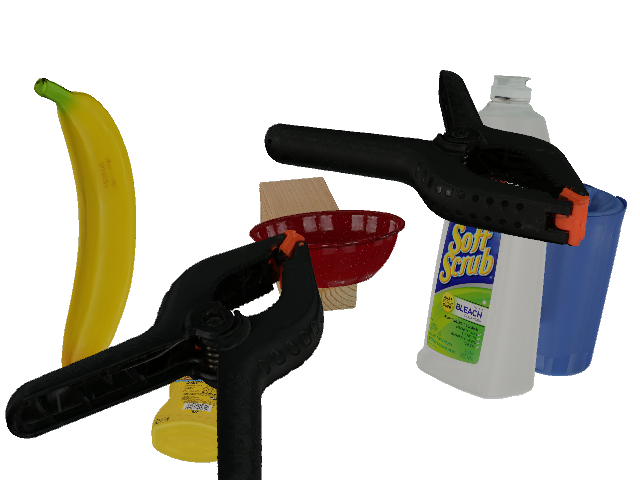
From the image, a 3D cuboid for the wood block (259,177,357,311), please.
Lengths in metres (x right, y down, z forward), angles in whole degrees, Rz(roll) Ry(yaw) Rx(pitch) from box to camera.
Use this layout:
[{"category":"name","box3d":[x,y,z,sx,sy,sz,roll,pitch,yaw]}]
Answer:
[{"category":"wood block","box3d":[-0.019,0.002,1.370,0.090,0.090,0.206,-5,28,-10]}]

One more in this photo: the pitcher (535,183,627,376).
[{"category":"pitcher","box3d":[0.307,0.052,1.391,0.149,0.243,0.145,5,22,6]}]

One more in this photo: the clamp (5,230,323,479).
[{"category":"clamp","box3d":[-0.043,0.056,0.487,0.120,0.039,0.171,29,48,23]}]

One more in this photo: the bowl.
[{"category":"bowl","box3d":[0.009,0.011,1.104,0.162,0.055,0.162,-4,13,1]}]

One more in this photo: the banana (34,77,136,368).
[{"category":"banana","box3d":[-0.147,-0.010,0.680,0.037,0.198,0.069,13,24,41]}]

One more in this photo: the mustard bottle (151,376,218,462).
[{"category":"mustard bottle","box3d":[-0.137,0.190,1.288,0.096,0.058,0.191,4,24,4]}]

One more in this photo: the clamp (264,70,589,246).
[{"category":"clamp","box3d":[0.075,-0.049,0.663,0.164,0.036,0.210,-18,35,-24]}]

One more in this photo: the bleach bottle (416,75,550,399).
[{"category":"bleach bottle","box3d":[0.136,-0.006,0.859,0.067,0.251,0.103,-5,15,-34]}]
